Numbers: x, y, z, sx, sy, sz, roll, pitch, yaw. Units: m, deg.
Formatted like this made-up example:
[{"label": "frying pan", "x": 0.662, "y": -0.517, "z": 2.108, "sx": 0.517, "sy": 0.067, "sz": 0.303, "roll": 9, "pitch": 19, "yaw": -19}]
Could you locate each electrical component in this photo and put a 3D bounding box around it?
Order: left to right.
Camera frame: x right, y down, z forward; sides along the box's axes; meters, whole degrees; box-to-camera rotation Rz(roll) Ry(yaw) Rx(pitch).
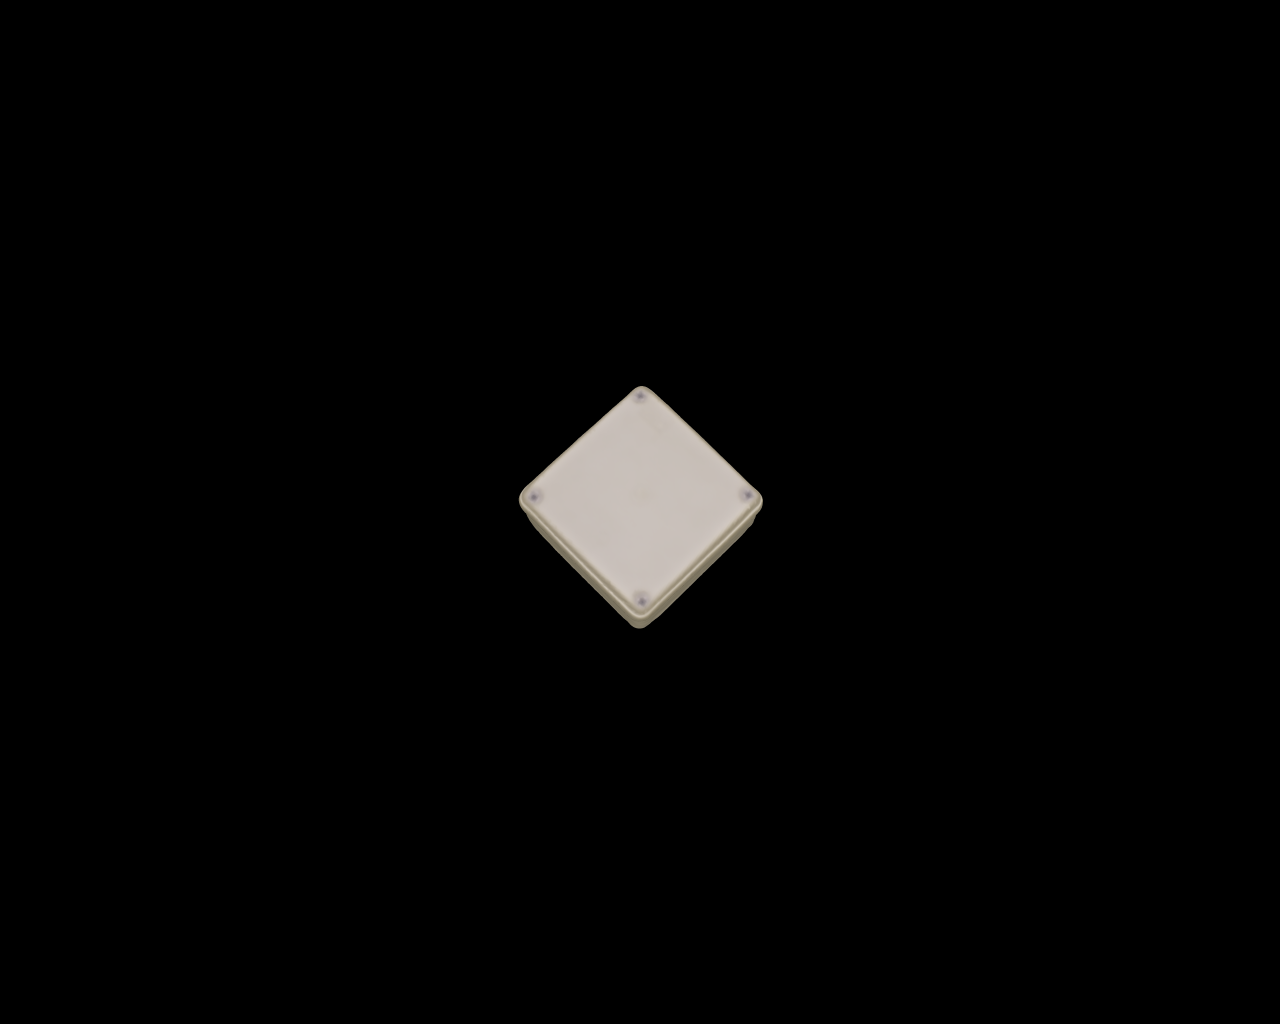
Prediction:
[{"label": "electrical component", "x": 0.001, "y": -0.003, "z": 0.650, "sx": 0.109, "sy": 0.109, "sz": 0.056, "roll": -43, "pitch": -12, "yaw": -11}]
